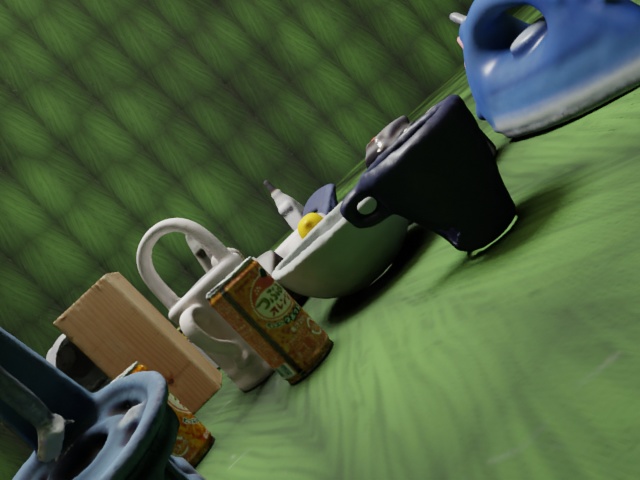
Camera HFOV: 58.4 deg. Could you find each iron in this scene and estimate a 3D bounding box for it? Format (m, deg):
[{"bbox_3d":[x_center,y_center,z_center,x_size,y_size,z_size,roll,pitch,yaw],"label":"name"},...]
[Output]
[{"bbox_3d":[0.198,-0.187,0.512,0.118,0.141,0.258,-44,5,-2],"label":"iron"}]

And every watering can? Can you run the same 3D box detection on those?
[{"bbox_3d":[-0.115,0.059,0.625,0.101,0.194,0.173,-44,6,-5],"label":"watering can"}]

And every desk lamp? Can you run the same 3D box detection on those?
[{"bbox_3d":[-0.380,0.251,0.993,0.118,0.213,0.203,-48,7,-37],"label":"desk lamp"}]

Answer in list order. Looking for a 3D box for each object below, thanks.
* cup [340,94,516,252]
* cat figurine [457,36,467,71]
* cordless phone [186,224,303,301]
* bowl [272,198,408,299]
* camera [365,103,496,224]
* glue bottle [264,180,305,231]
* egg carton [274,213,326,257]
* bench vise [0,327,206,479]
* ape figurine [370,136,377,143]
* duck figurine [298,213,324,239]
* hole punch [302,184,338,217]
[{"bbox_3d":[0.080,-0.029,0.406,0.117,0.095,0.092,-41,6,21],"label":"cup"},{"bbox_3d":[0.220,-0.217,0.707,0.067,0.118,0.128,-39,7,35],"label":"cat figurine"},{"bbox_3d":[-0.117,0.044,0.810,0.094,0.185,0.147,-48,7,-36],"label":"cordless phone"},{"bbox_3d":[0.034,0.006,0.584,0.167,0.075,0.167,-43,5,6],"label":"bowl"},{"bbox_3d":[0.125,-0.108,0.659,0.143,0.101,0.137,-38,8,47],"label":"camera"},{"bbox_3d":[-0.050,-0.052,1.128,0.037,0.173,0.078,-42,6,17],"label":"glue bottle"},{"bbox_3d":[-0.020,0.016,0.930,0.107,0.069,0.150,-46,6,-24],"label":"egg carton"},{"bbox_3d":[-0.165,0.124,0.352,0.122,0.220,0.207,-48,7,-38],"label":"bench vise"},{"bbox_3d":[0.124,-0.142,0.982,0.077,0.092,0.076,-41,6,19],"label":"ape figurine"},{"bbox_3d":[0.007,0.003,0.749,0.077,0.086,0.104,-43,5,2],"label":"duck figurine"},{"bbox_3d":[0.004,-0.036,1.045,0.108,0.091,0.101,-37,8,49],"label":"hole punch"}]
